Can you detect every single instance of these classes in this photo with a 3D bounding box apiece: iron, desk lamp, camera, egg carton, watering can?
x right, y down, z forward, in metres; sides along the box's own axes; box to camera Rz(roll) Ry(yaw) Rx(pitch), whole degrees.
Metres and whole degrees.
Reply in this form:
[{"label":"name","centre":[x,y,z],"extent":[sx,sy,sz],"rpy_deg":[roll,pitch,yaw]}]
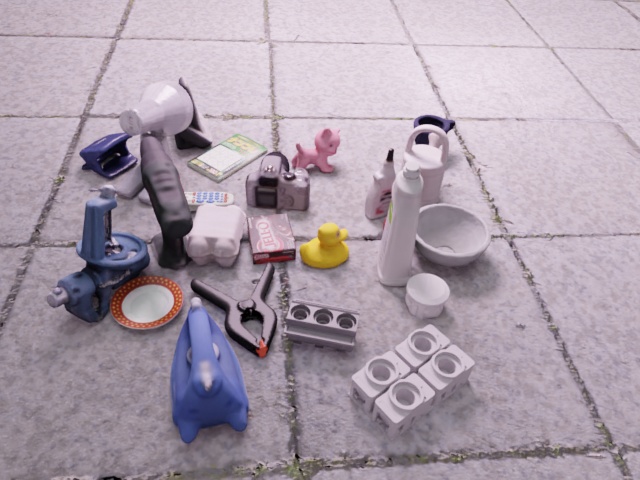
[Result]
[{"label":"iron","centre":[-0.186,0.177,0.906],"extent":[0.119,0.141,0.257],"rpy_deg":[-9,44,-14]},{"label":"desk lamp","centre":[-0.370,-0.224,1.274],"extent":[0.117,0.214,0.203],"rpy_deg":[14,43,10]},{"label":"camera","centre":[-0.090,-0.147,1.299],"extent":[0.143,0.101,0.137],"rpy_deg":[5,42,0]},{"label":"egg carton","centre":[-0.210,-0.013,1.165],"extent":[0.107,0.069,0.150],"rpy_deg":[4,42,-1]},{"label":"watering can","centre":[0.235,-0.179,1.296],"extent":[0.101,0.194,0.173],"rpy_deg":[5,42,0]}]

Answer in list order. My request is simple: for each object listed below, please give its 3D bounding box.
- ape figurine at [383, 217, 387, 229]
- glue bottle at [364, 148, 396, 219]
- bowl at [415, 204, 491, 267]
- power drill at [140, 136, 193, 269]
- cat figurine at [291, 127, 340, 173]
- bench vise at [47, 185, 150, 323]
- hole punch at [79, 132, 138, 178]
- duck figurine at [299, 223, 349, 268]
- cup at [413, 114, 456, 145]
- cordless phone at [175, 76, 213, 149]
[{"label":"ape figurine","centre":[0.175,-0.043,1.217],"extent":[0.076,0.092,0.078],"rpy_deg":[30,48,26]},{"label":"glue bottle","centre":[0.142,-0.125,1.244],"extent":[0.078,0.173,0.037],"rpy_deg":[-20,48,-25]},{"label":"bowl","centre":[0.264,0.002,1.189],"extent":[0.167,0.075,0.167],"rpy_deg":[3,42,-2]},{"label":"power drill","centre":[-0.296,-0.059,1.103],"extent":[0.076,0.208,0.229],"rpy_deg":[-16,46,-21]},{"label":"cat figurine","centre":[-0.003,-0.223,1.378],"extent":[0.128,0.118,0.067],"rpy_deg":[-13,45,-19]},{"label":"bench vise","centre":[-0.379,0.027,0.994],"extent":[0.121,0.220,0.207],"rpy_deg":[9,43,5]},{"label":"hole punch","centre":[-0.499,-0.211,1.337],"extent":[0.101,0.091,0.109],"rpy_deg":[24,46,20]},{"label":"duck figurine","centre":[0.011,0.004,1.155],"extent":[0.105,0.086,0.077],"rpy_deg":[-8,44,-14]},{"label":"cup","centre":[0.289,-0.262,1.466],"extent":[0.118,0.095,0.091],"rpy_deg":[-16,46,-21]},{"label":"cordless phone","centre":[-0.324,-0.332,1.417],"extent":[0.094,0.185,0.147],"rpy_deg":[-12,45,-18]}]
